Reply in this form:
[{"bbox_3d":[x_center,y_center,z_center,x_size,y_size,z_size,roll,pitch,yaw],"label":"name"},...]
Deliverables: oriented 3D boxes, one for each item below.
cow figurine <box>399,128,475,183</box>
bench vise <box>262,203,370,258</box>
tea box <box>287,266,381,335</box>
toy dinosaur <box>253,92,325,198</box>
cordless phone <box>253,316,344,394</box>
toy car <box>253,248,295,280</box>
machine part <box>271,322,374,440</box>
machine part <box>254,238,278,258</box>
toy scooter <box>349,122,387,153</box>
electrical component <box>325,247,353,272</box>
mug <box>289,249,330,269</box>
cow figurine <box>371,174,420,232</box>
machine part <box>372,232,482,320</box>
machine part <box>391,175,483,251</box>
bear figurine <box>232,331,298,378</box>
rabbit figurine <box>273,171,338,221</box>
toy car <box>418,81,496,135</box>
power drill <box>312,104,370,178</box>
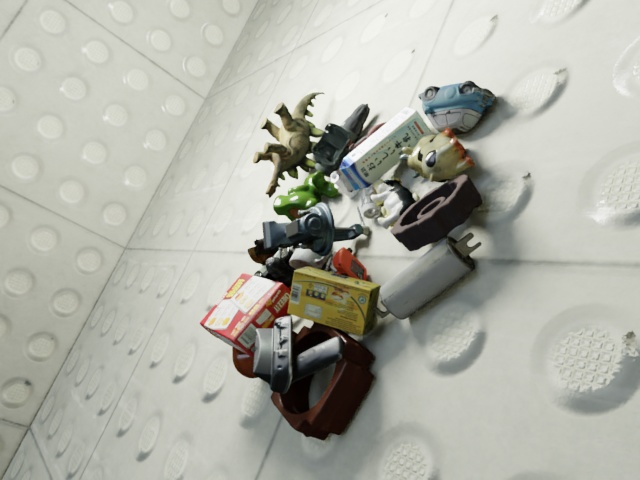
[{"bbox_3d":[0.242,-0.173,1.139,0.127,0.085,0.195,-34,19,15],"label":"cow figurine"},{"bbox_3d":[-0.004,-0.014,1.240,0.223,0.240,0.129,137,126,-59],"label":"bench vise"},{"bbox_3d":[0.028,0.120,1.087,0.170,0.068,0.098,15,100,21],"label":"tea box"},{"bbox_3d":[-0.080,-0.316,1.638,0.105,0.198,0.471,-21,46,48],"label":"toy dinosaur"},{"bbox_3d":[-0.036,0.206,1.058,0.184,0.088,0.147,-28,39,23],"label":"cordless phone"},{"bbox_3d":[-0.109,0.078,1.436,0.201,0.073,0.056,-42,34,25],"label":"toy car"},{"bbox_3d":[0.003,0.276,1.078,0.201,0.087,0.201,-61,30,-2],"label":"machine part"},{"bbox_3d":[-0.111,0.006,1.445,0.139,0.084,0.039,-17,6,-9],"label":"machine part"},{"bbox_3d":[0.129,-0.239,1.385,0.184,0.075,0.135,-38,11,13],"label":"toy scooter"},{"bbox_3d":[0.043,0.055,1.289,0.094,0.021,0.063,-58,30,3],"label":"electrical component"},{"bbox_3d":[-0.014,0.027,1.344,0.110,0.080,0.107,-19,41,50],"label":"mug"},{"bbox_3d":[0.169,-0.094,1.196,0.098,0.068,0.167,-36,39,23],"label":"cow figurine"},{"bbox_3d":[0.196,0.072,0.994,0.243,0.079,0.079,-43,33,24],"label":"machine part"},{"bbox_3d":[0.222,-0.049,1.029,0.179,0.056,0.179,-37,9,7],"label":"machine part"},{"bbox_3d":[-0.115,0.241,1.253,0.196,0.120,0.132,-36,32,29],"label":"bear figurine"},{"bbox_3d":[-0.031,-0.131,1.482,0.159,0.121,0.170,-34,22,46],"label":"rabbit figurine"},{"bbox_3d":[0.295,-0.280,1.170,0.162,0.109,0.102,6,90,45],"label":"toy car"},{"bbox_3d":[0.054,-0.274,1.455,0.232,0.086,0.207,-56,2,16],"label":"power drill"}]
